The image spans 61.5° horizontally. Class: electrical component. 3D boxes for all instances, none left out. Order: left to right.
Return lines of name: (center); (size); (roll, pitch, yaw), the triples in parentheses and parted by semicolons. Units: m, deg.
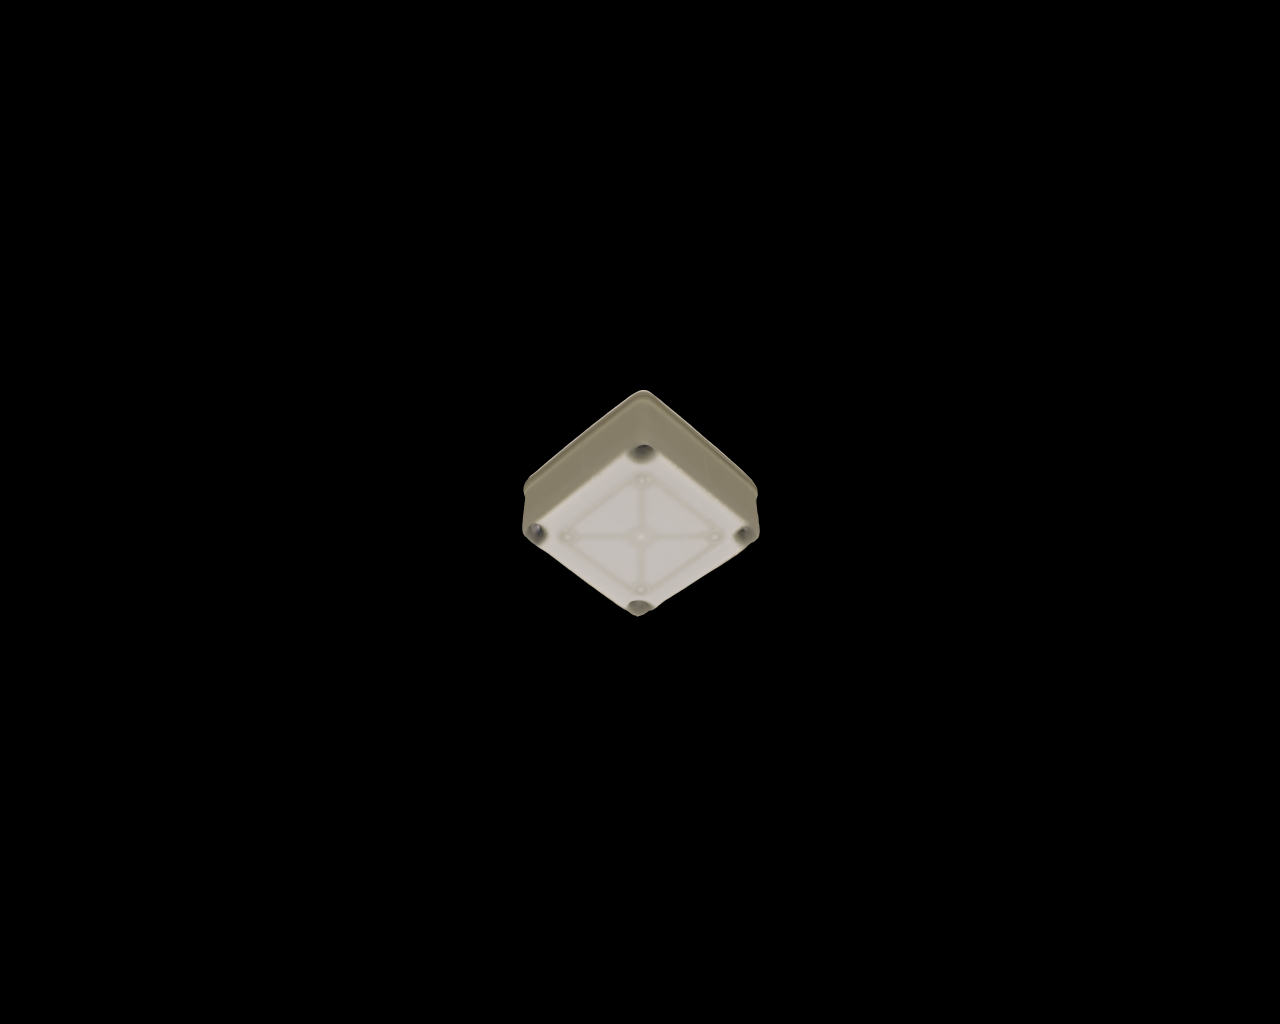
electrical component: (0.001, -0.003, 0.650); (0.108, 0.056, 0.108); (-36, -58, 27)
